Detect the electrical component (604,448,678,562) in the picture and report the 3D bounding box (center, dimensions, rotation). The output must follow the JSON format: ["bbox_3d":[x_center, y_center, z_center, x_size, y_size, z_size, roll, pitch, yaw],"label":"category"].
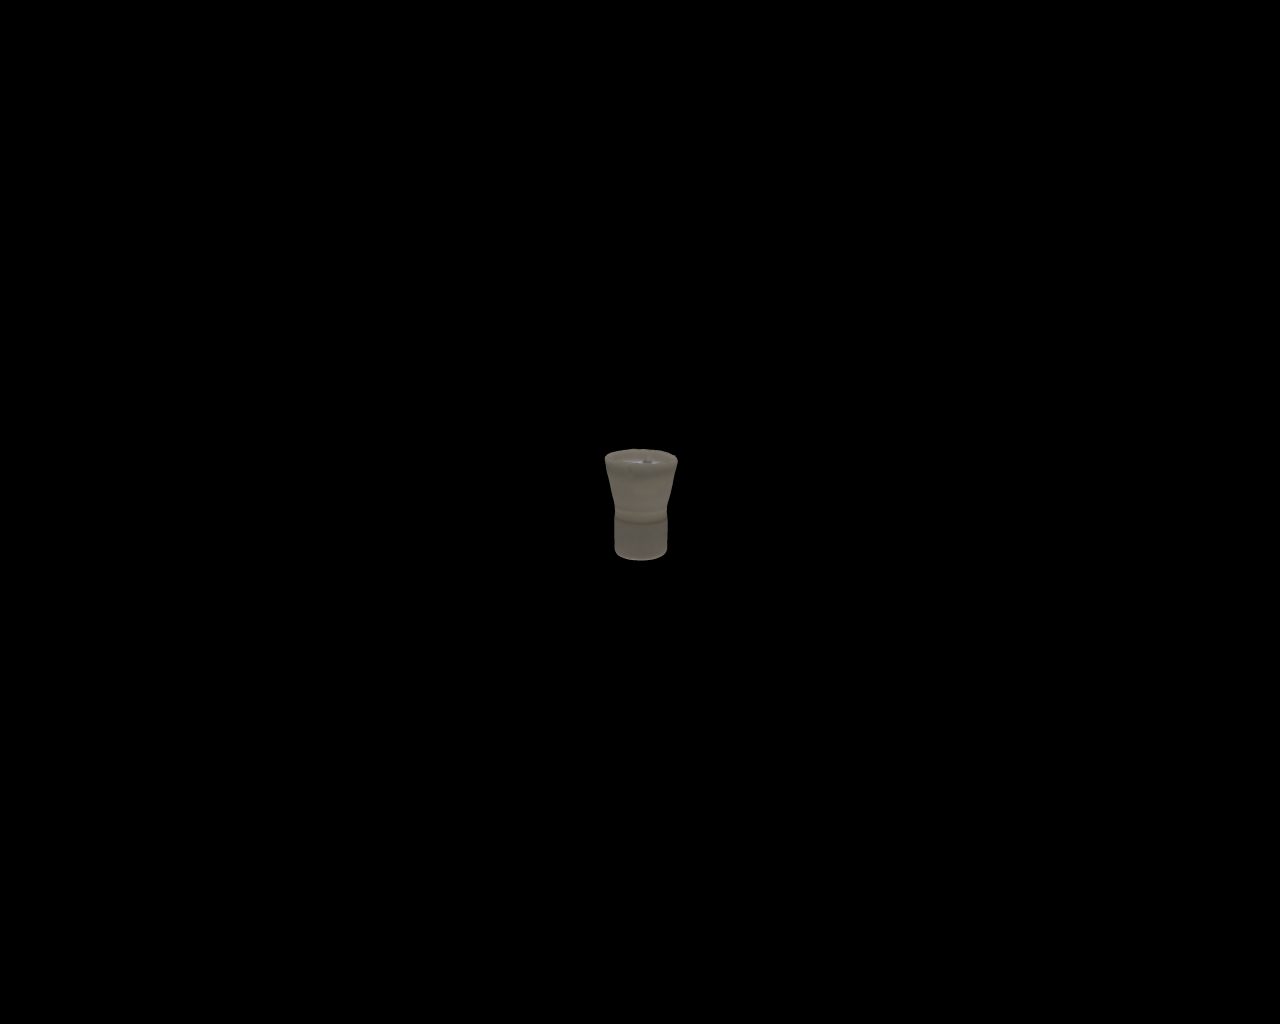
[{"bbox_3d":[0.001,-0.003,0.650,0.044,0.065,0.044,0,16,0],"label":"electrical component"}]
